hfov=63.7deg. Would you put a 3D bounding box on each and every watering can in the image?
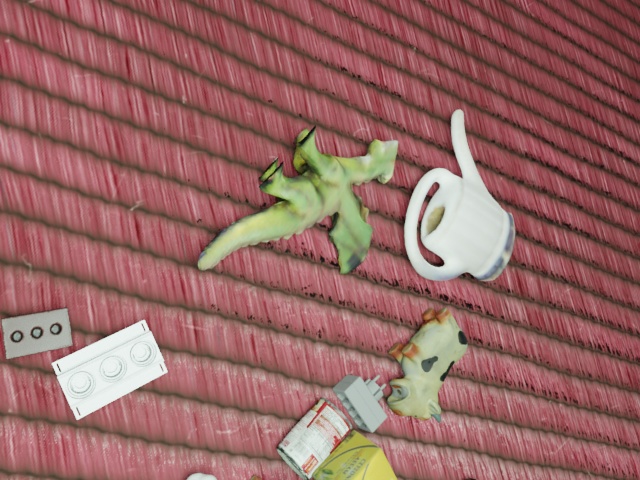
[{"bbox_3d":[0.282,-0.069,0.989,0.223,0.353,0.103,31,-21,-17],"label":"watering can"}]

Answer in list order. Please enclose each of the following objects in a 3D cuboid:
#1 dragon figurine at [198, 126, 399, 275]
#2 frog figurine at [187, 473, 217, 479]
[{"bbox_3d":[0.003,-0.043,0.861,0.240,0.416,0.121,45,-24,-19],"label":"dragon figurine"},{"bbox_3d":[-0.168,0.402,0.683,0.137,0.163,0.120,-17,-34,5],"label":"frog figurine"}]
